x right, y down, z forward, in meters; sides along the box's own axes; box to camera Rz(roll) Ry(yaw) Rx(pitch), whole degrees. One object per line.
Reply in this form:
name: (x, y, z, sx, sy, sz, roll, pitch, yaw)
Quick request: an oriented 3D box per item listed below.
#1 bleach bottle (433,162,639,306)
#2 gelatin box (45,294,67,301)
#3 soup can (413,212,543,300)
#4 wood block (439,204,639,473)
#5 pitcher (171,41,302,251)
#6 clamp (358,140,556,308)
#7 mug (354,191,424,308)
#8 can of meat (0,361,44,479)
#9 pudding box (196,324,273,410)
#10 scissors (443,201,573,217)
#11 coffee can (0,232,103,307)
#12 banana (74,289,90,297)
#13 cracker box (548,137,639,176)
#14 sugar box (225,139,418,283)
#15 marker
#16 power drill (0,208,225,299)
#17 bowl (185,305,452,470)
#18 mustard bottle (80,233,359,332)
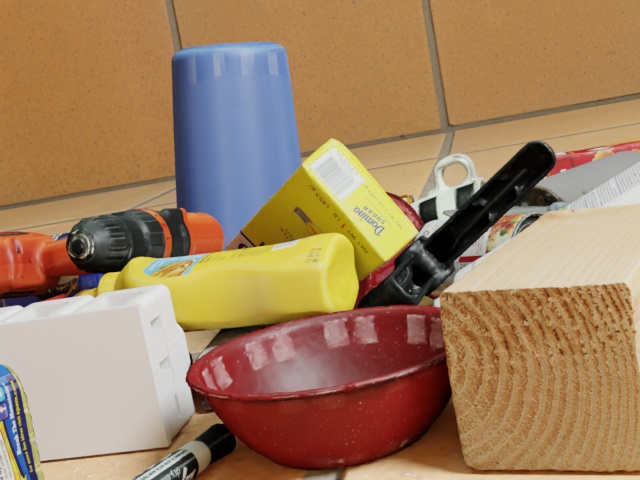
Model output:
bleach bottle: (0.187, -0.001, 0.726, 0.251, 0.068, 0.102, -30, 4, 17)
gelatin box: (-0.249, 0.086, 0.873, 0.089, 0.030, 0.073, -39, -10, 34)
soup can: (0.131, 0.015, 0.850, 0.102, 0.068, 0.068, -3, 11, 45)
wood block: (0.145, 0.043, 0.575, 0.091, 0.090, 0.205, -6, 9, 27)
pitcher: (-0.080, -0.061, 1.015, 0.149, 0.243, 0.144, -1, 8, 25)
clamp: (0.083, 0.011, 0.769, 0.164, 0.036, 0.210, -42, -4, -18)
mug: (0.027, 0.016, 0.925, 0.117, 0.093, 0.081, -24, 2, 43)
can of meat: (-0.173, 0.111, 0.487, 0.058, 0.102, 0.083, -6, 7, 23)
pudding box: (-0.029, 0.078, 0.733, 0.090, 0.039, 0.113, -9, 11, 9)
scissors: (0.210, -0.008, 0.871, 0.201, 0.096, 0.016, -12, -36, -5)
coffee can: (-0.218, 0.041, 0.987, 0.140, 0.103, 0.102, -8, 9, 14)
banana: (-0.230, 0.098, 0.744, 0.037, 0.070, 0.197, 30, 37, 31)
cracker box: (0.321, -0.075, 1.154, 0.214, 0.072, 0.164, -9, 3, 11)
sugar box: (-0.005, 0.001, 0.819, 0.048, 0.093, 0.176, -40, -2, -33)
marker: (-0.081, 0.124, 0.557, 0.020, 0.020, 0.120, -6, 10, 30)
power drill: (-0.192, 0.012, 0.843, 0.188, 0.057, 0.184, -7, -3, 23)
bowl: (0.010, 0.083, 0.588, 0.162, 0.055, 0.162, -11, 9, 1)
mustard bottle: (-0.075, 0.035, 0.728, 0.192, 0.058, 0.096, -7, 8, 14)
